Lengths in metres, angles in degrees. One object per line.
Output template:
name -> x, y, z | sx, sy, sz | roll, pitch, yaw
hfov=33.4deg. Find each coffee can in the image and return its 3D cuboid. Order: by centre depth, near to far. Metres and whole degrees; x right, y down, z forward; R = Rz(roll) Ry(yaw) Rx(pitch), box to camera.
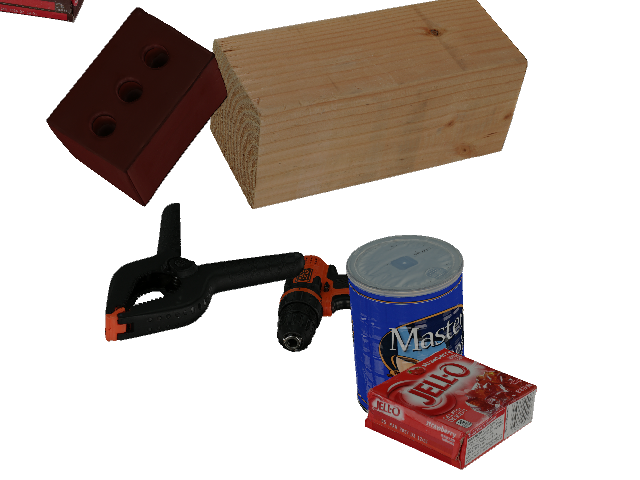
coffee can -> 0.079, 0.080, 0.964 | 0.103, 0.140, 0.103 | -4, 27, 2

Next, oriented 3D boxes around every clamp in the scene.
clamp -> -0.138, 0.030, 1.008 | 0.165, 0.036, 0.209 | 25, 36, 28

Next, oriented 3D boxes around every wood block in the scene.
wood block -> 0.032, -0.104, 0.776 | 0.205, 0.091, 0.090 | -14, -39, -20

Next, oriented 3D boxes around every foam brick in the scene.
foam brick -> -0.093, -0.068, 0.553 | 0.053, 0.078, 0.051 | 33, -11, 11

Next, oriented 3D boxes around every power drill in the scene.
power drill -> 0.046, 0.071, 1.237 | 0.188, 0.057, 0.184 | 0, 27, 7

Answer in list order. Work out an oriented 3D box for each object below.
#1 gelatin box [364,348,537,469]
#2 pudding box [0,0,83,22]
gelatin box -> 0.083, 0.104, 0.677 | 0.073, 0.030, 0.089 | 20, 25, 36
pudding box -> -0.237, -0.226, 0.884 | 0.090, 0.039, 0.113 | 8, 37, -5
